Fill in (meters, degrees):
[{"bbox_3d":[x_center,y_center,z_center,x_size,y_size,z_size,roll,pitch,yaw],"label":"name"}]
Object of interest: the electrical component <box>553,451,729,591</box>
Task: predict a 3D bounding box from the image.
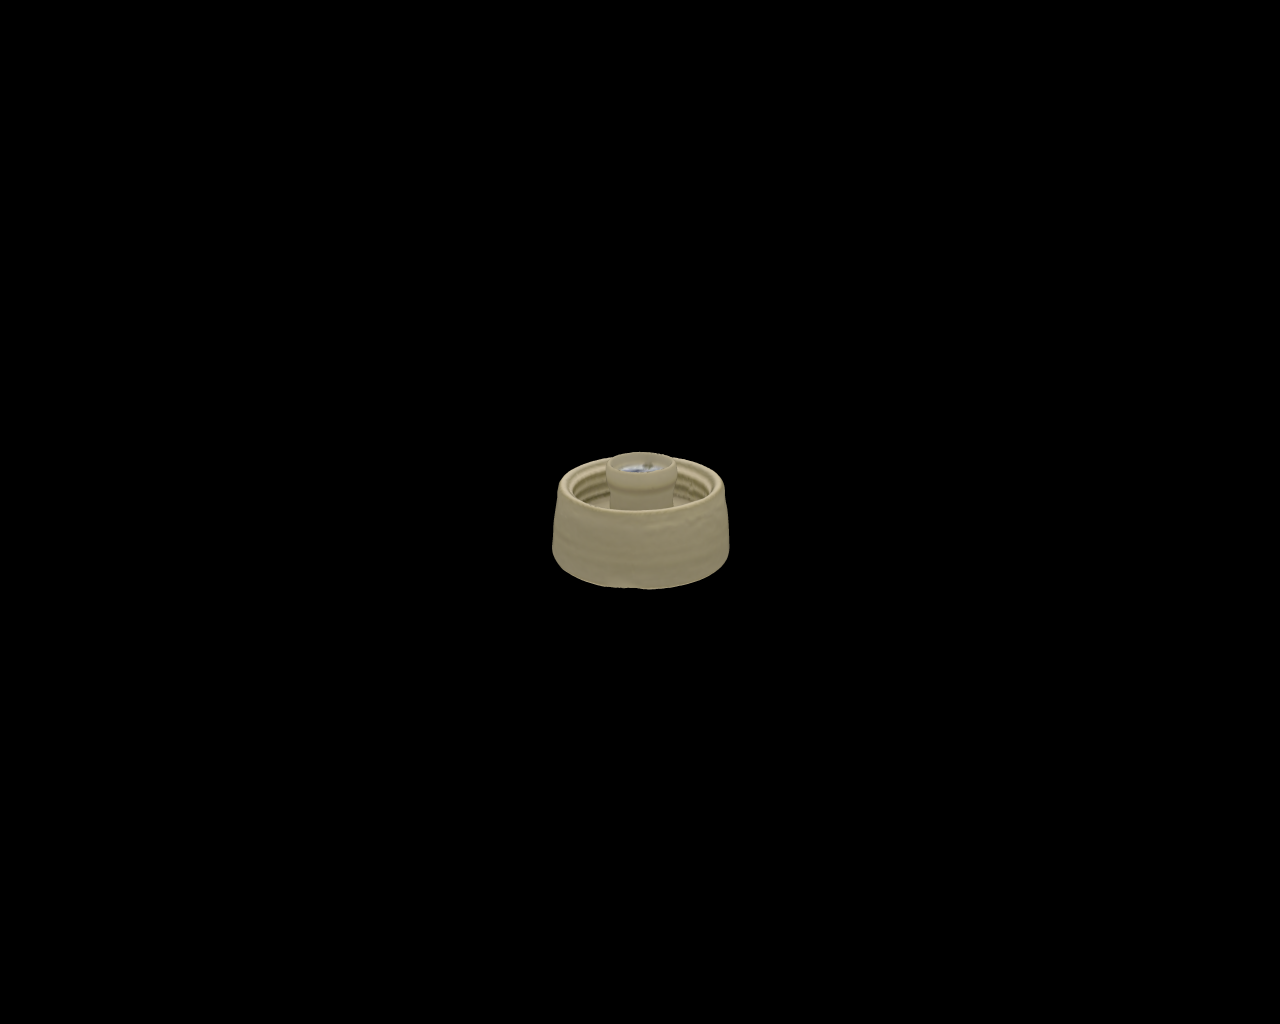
[{"bbox_3d":[0.001,-0.003,0.650,0.108,0.060,0.108,0,22,0],"label":"electrical component"}]
